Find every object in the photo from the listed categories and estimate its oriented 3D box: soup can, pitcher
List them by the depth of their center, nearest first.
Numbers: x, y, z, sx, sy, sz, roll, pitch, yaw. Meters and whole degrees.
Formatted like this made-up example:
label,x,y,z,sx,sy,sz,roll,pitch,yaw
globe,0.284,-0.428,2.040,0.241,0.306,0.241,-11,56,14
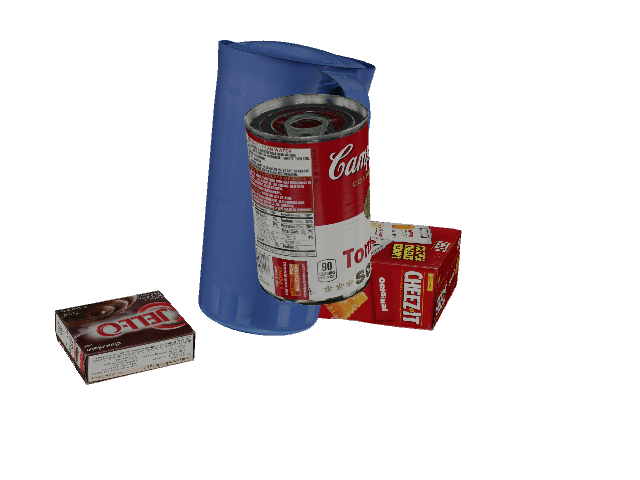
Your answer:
label,x,y,z,sx,sy,sz,roll,pitch,yaw
soup can,-0.006,-0.023,0.598,0.068,0.102,0.068,-2,26,1
pitcher,-0.032,-0.044,0.909,0.145,0.243,0.149,11,14,9

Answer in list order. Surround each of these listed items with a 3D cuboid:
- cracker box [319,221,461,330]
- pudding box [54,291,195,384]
label,x,y,z,sx,sy,sz,roll,pitch,yaw
cracker box,0.025,0.029,1.089,0.214,0.072,0.164,6,15,15
pudding box,-0.189,0.092,1.032,0.113,0.039,0.090,-13,29,-28
